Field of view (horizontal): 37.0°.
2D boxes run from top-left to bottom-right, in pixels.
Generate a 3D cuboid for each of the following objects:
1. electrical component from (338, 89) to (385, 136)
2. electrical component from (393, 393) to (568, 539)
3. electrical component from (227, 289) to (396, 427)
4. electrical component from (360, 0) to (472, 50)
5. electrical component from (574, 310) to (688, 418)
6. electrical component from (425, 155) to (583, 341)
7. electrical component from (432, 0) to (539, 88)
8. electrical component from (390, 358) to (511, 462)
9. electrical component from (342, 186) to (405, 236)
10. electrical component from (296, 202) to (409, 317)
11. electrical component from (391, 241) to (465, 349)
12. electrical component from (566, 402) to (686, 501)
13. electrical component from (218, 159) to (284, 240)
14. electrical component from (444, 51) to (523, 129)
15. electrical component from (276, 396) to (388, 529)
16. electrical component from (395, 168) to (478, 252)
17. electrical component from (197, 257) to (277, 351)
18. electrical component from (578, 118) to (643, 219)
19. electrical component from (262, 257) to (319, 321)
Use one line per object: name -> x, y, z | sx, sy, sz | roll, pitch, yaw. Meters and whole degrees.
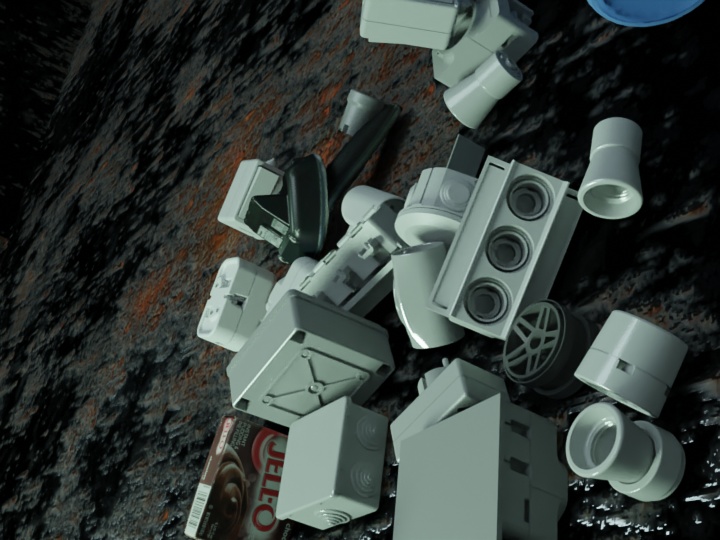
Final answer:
electrical component -> 0.000, -0.167, 1.166 | 0.046, 0.040, 0.040 | -67, 26, 8
electrical component -> 0.075, 0.189, 0.691 | 0.105, 0.060, 0.186 | -35, 39, 45
electrical component -> -0.044, 0.085, 0.946 | 0.108, 0.109, 0.056 | -50, 32, 26
electrical component -> 0.050, -0.237, 0.961 | 0.061, 0.096, 0.061 | 104, 172, -54
electrical component -> 0.166, 0.056, 0.652 | 0.047, 0.055, 0.055 | -62, 26, -3
electrical component -> 0.107, -0.012, 0.797 | 0.063, 0.079, 0.121 | 84, -151, -83
electrical component -> 0.110, -0.208, 0.982 | 0.089, 0.056, 0.050 | -43, 33, 36
electrical component -> 0.064, 0.098, 0.805 | 0.083, 0.047, 0.075 | -49, 30, 28
electrical component -> 0.009, -0.038, 1.031 | 0.079, 0.043, 0.077 | -64, 26, 1
electrical component -> 0.000, 0.000, 0.977 | 0.121, 0.063, 0.078 | -45, 4, 34
electrical component -> 0.058, 0.016, 0.872 | 0.044, 0.077, 0.079 | -11, 8, 16
electrical component -> 0.155, 0.106, 0.624 | 0.045, 0.055, 0.045 | -42, 34, 38
electrical component -> -0.117, -0.090, 1.285 | 0.061, 0.062, 0.096 | 6, 72, 62
electrical component -> 0.112, -0.163, 0.956 | 0.065, 0.044, 0.044 | -41, 34, 30
electrical component -> -0.022, 0.164, 0.902 | 0.100, 0.048, 0.099 | -33, 40, 47
electrical component -> 0.073, -0.043, 0.879 | 0.080, 0.080, 0.051 | -17, 48, 56
electrical component -> -0.134, 0.041, 1.203 | 0.054, 0.059, 0.095 | -6, 61, 60
electrical component -> 0.179, -0.074, 0.757 | 0.044, 0.044, 0.065 | -30, 37, 49
electrical component -> -0.056, 0.038, 1.069 | 0.095, 0.054, 0.059 | -62, 26, 4
